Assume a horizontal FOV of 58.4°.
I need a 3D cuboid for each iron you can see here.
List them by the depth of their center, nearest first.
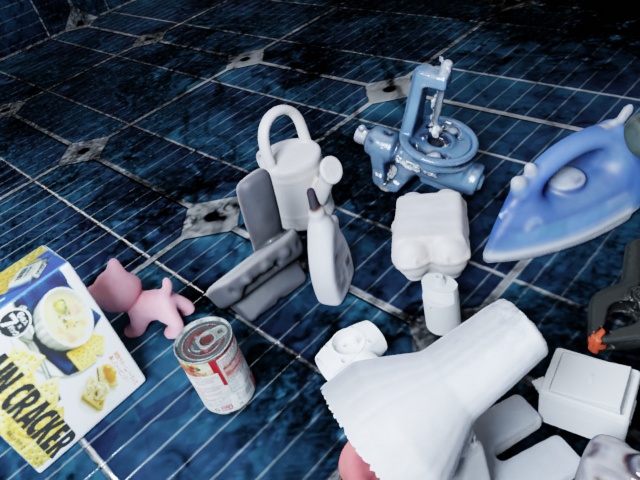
[{"bbox_3d":[0.323,-0.076,0.766,0.258,0.142,0.118,-27,40,-14],"label":"iron"}]

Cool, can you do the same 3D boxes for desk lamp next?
[{"bbox_3d":[0.119,0.157,0.494,0.203,0.214,0.117,-26,40,-13],"label":"desk lamp"}]

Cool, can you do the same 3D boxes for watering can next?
[{"bbox_3d":[-0.037,-0.117,0.890,0.172,0.194,0.101,5,43,23],"label":"watering can"}]

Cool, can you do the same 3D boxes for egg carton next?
[{"bbox_3d":[0.154,-0.011,0.800,0.107,0.069,0.150,-4,40,13],"label":"egg carton"}]

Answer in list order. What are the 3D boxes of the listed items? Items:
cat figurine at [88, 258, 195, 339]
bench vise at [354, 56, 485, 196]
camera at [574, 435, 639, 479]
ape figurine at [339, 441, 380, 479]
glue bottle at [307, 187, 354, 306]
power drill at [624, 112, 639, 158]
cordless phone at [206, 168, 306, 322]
[{"bbox_3d":[-0.253,0.076,0.788,0.127,0.118,0.067,-5,40,13],"label":"cat figurine"},{"bbox_3d":[0.141,-0.164,0.868,0.207,0.220,0.121,-1,41,17],"label":"bench vise"},{"bbox_3d":[0.259,0.239,0.440,0.142,0.101,0.137,19,50,35],"label":"camera"},{"bbox_3d":[0.051,0.209,0.550,0.075,0.092,0.078,21,51,37],"label":"ape figurine"},{"bbox_3d":[0.007,0.003,0.748,0.037,0.173,0.078,4,43,23],"label":"glue bottle"},{"bbox_3d":[0.491,-0.120,0.712,0.229,0.209,0.075,-16,39,-2],"label":"power drill"},{"bbox_3d":[-0.101,0.003,0.773,0.093,0.185,0.148,24,53,38],"label":"cordless phone"}]
